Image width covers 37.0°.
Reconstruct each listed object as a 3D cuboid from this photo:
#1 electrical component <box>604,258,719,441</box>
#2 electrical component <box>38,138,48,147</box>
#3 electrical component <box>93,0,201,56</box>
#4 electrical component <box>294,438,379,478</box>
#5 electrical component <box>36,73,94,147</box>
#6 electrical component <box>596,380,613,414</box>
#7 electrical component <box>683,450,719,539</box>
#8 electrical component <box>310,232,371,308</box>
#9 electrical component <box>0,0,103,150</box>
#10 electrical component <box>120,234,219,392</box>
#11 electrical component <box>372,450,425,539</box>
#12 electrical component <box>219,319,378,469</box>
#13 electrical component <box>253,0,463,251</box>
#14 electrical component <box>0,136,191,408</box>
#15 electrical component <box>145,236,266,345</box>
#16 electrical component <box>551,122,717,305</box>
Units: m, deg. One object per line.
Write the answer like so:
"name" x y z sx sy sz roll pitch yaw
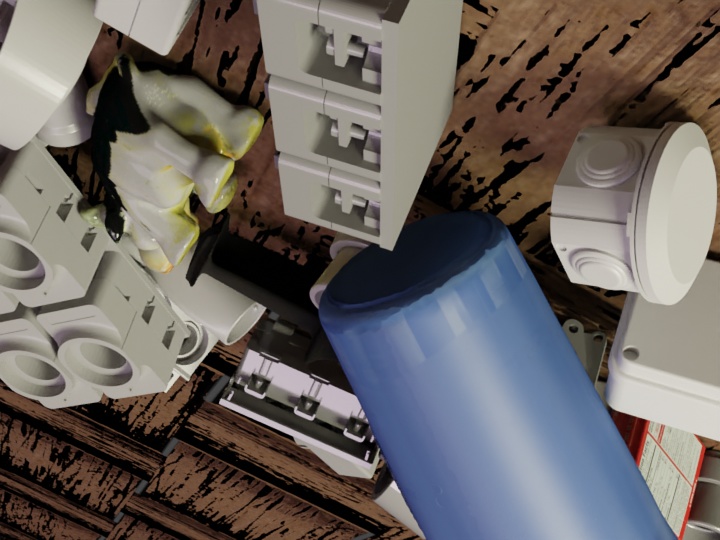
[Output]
"electrical component" 0.190 0.043 0.555 0.113 0.078 0.057 16 154 14
"electrical component" -0.233 -0.089 0.687 0.078 0.040 0.040 11 150 22
"electrical component" -0.104 -0.147 0.481 0.077 0.047 0.066 29 152 -10
"electrical component" -0.032 0.135 0.918 0.076 0.047 0.083 -1 143 39
"electrical component" -0.175 -0.101 0.625 0.040 0.040 0.046 16 146 14
"electrical component" 0.122 0.083 0.707 0.083 0.047 0.075 16 151 18
"electrical component" 0.241 0.158 0.741 0.045 0.055 0.045 18 152 10
"electrical component" 0.000 0.000 0.649 0.045 0.055 0.045 18 152 10
"electrical component" -0.176 -0.113 0.546 0.064 0.099 0.099 32 152 -28
"electrical component" -0.170 0.025 0.811 0.121 0.078 0.063 45 168 -34
"electrical component" 0.049 0.138 0.803 0.060 0.108 0.108 32 152 -2
"electrical component" -0.035 0.091 0.819 0.121 0.078 0.063 24 123 0
"electrical component" 0.001 -0.090 0.454 0.062 0.089 0.150 18 152 11
"electrical component" -0.208 0.012 0.693 0.105 0.060 0.186 -11 133 23
"electrical component" -0.101 0.012 0.752 0.077 0.043 0.079 41 -177 11
"electrical component" 0.125 -0.027 0.483 0.051 0.080 0.080 9 150 36
